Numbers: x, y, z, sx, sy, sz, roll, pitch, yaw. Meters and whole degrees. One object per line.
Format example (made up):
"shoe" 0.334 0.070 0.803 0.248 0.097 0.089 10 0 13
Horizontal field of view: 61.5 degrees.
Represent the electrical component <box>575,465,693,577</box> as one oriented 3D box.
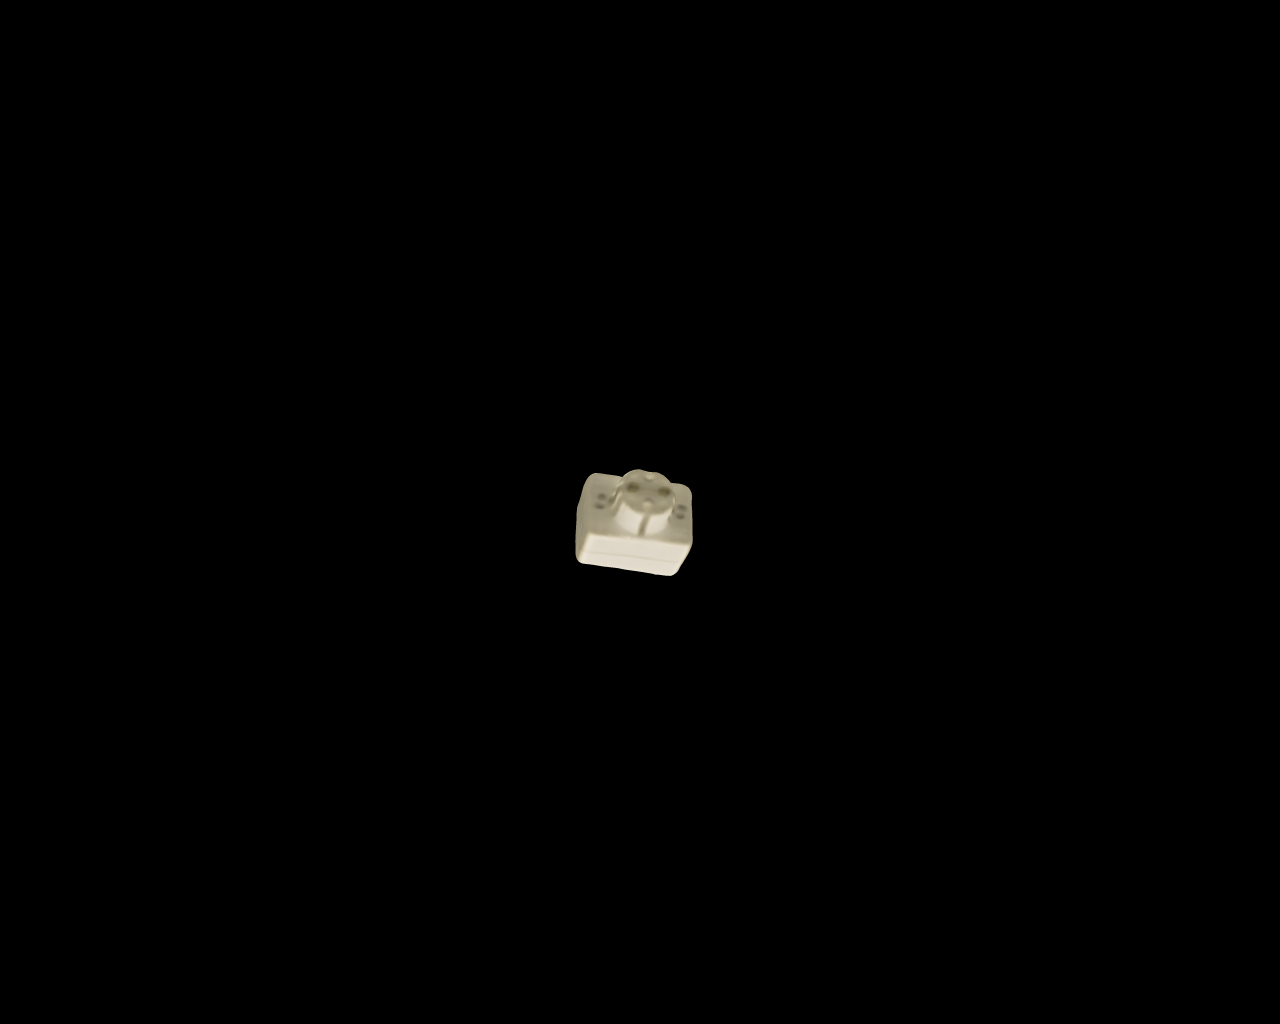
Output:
"electrical component" 0.001 -0.003 0.650 0.066 0.047 0.076 8 -35 -11
